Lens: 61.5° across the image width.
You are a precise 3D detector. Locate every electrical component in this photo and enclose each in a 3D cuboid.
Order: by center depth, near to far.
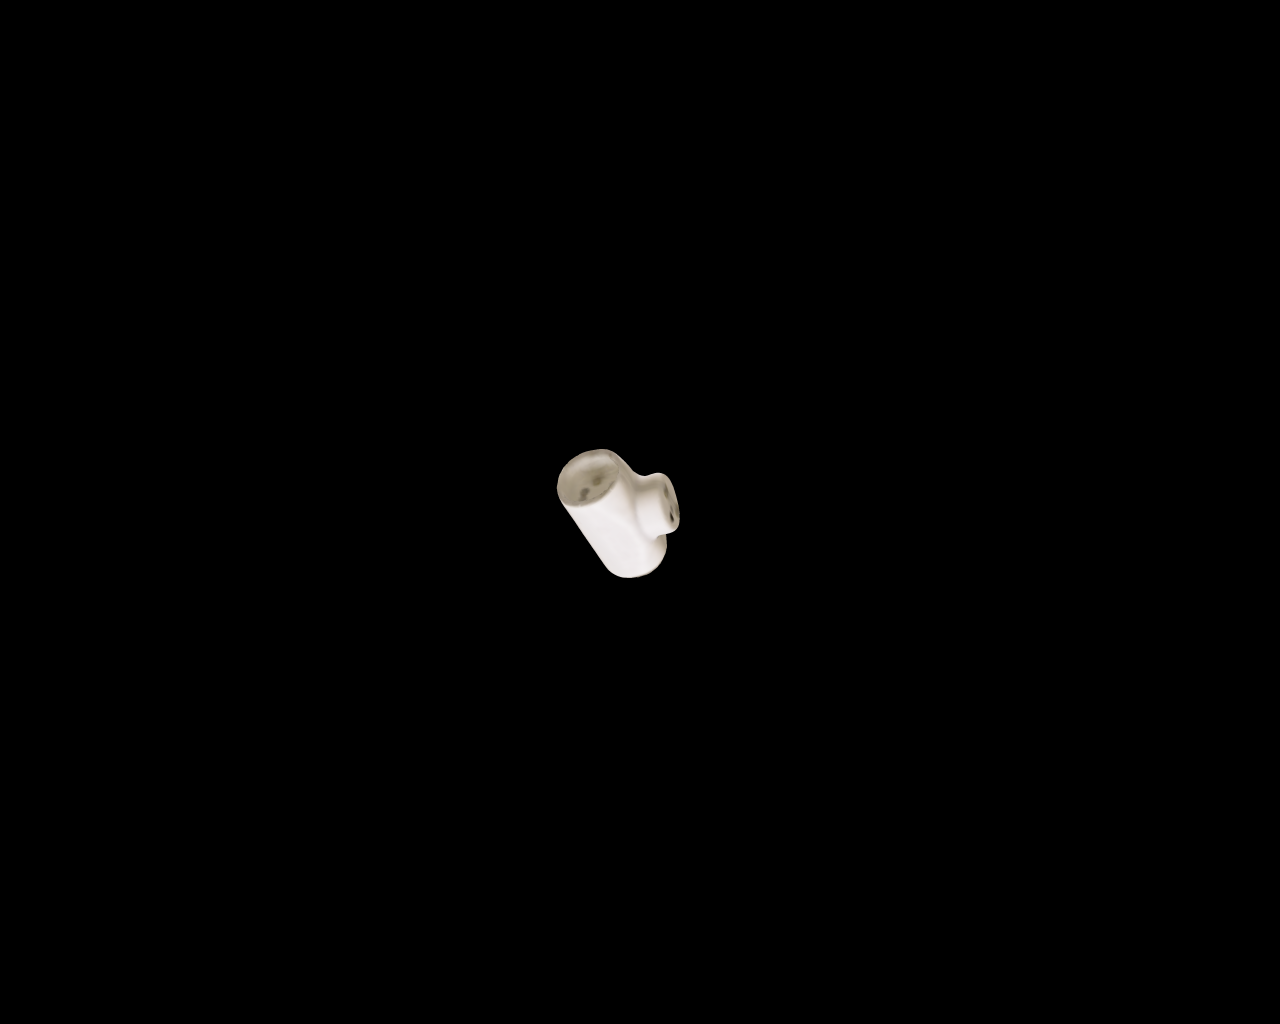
[{"bbox_3d":[0.001,-0.003,0.650,0.079,0.044,0.077,-14,-42,16],"label":"electrical component"}]
